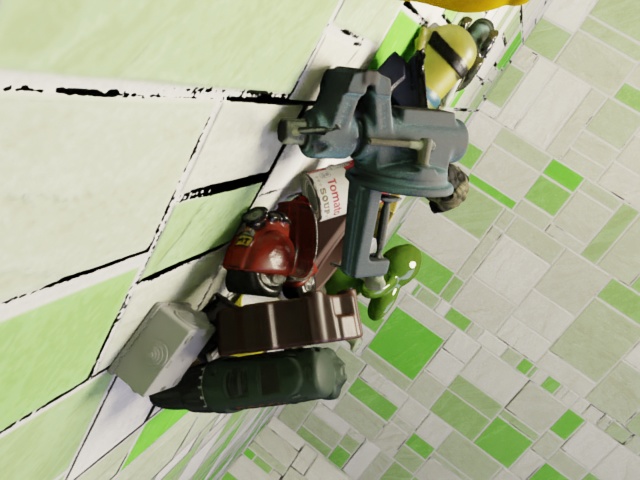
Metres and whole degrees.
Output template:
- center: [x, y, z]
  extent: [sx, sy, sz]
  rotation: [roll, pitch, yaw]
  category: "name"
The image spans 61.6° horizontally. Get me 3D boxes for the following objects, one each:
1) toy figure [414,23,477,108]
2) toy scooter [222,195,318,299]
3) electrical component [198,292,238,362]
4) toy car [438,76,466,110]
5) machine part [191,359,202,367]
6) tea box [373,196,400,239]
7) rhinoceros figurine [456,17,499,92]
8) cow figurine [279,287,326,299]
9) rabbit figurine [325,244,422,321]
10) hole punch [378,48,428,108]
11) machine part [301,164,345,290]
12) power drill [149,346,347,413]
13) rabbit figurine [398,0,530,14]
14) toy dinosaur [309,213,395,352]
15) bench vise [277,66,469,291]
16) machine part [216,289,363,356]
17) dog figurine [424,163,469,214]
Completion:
- center: [0.155, -0.231, 0.794]
  extent: [0.180, 0.089, 0.082]
  rotation: [-58, 177, 8]
  category: "toy figure"
- center: [-0.049, 0.004, 0.651]
  extent: [0.183, 0.075, 0.135]
  rotation: [17, 80, -64]
  category: "toy scooter"
- center: [-0.153, 0.132, 0.697]
  extent: [0.119, 0.048, 0.074]
  rotation: [-51, 169, -28]
  category: "electrical component"
- center: [0.199, -0.253, 0.963]
  extent: [0.056, 0.073, 0.201]
  rotation: [-50, 169, -23]
  category: "toy car"
- center: [-0.162, 0.213, 0.836]
  extent: [0.079, 0.079, 0.243]
  rotation: [-54, 171, 0]
  category: "machine part"
- center: [0.115, -0.099, 0.991]
  extent: [0.098, 0.068, 0.169]
  rotation: [111, 2, -59]
  category: "tea box"
- center: [0.279, -0.345, 0.996]
  extent: [0.190, 0.073, 0.112]
  rotation: [-57, 164, -30]
  category: "rhinoceros figurine"
- center: [-0.021, 0.065, 1.007]
  extent: [0.068, 0.098, 0.167]
  rotation: [-8, -159, 31]
  category: "cow figurine"
- center: [0.093, 0.052, 0.952]
  extent: [0.159, 0.170, 0.121]
  rotation: [-80, 152, -44]
  category: "rabbit figurine"
- center: [0.083, -0.171, 0.686]
  extent: [0.142, 0.092, 0.115]
  rotation: [111, -21, -84]
  category: "hole punch"
- center: [-0.002, -0.003, 0.840]
  extent: [0.201, 0.087, 0.201]
  rotation: [-53, 168, -6]
  category: "machine part"
- center: [-0.072, 0.180, 0.699]
  extent: [0.232, 0.086, 0.207]
  rotation: [-15, 158, 24]
  category: "power drill"
- center: [0.133, -0.280, 0.440]
  extent: [0.122, 0.163, 0.173]
  rotation: [-38, 147, -19]
  category: "rabbit figurine"
- center: [0.023, 0.109, 1.180]
  extent: [0.131, 0.192, 0.404]
  rotation: [22, 88, -65]
  category: "toy dinosaur"
- center: [0.055, -0.056, 0.578]
  extent: [0.223, 0.129, 0.240]
  rotation: [-7, 113, -37]
  category: "bench vise"
- center: [-0.037, 0.098, 0.627]
  extent: [0.179, 0.179, 0.056]
  rotation: [90, -9, -79]
  category: "machine part"
- center: [0.179, -0.144, 0.905]
  extent: [0.172, 0.191, 0.121]
  rotation: [-51, 170, -26]
  category: "dog figurine"
